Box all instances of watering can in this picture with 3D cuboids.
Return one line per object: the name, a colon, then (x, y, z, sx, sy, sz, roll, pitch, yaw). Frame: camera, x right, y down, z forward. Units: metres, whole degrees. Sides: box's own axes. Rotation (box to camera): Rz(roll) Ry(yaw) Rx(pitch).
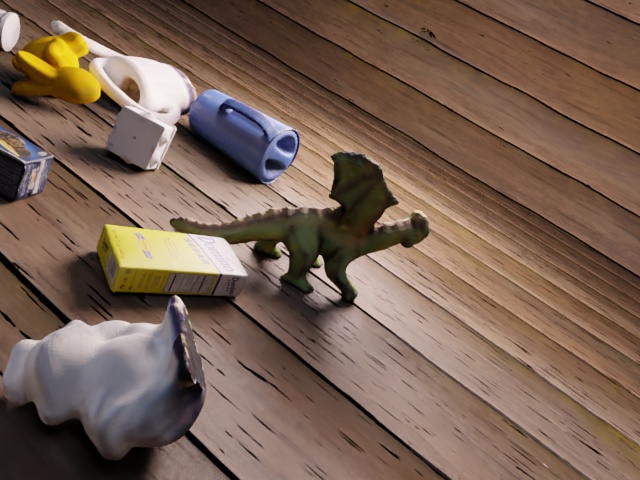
watering can: (-0.421, -0.371, 1.150, 0.350, 0.102, 0.226, 46, 27, 14)

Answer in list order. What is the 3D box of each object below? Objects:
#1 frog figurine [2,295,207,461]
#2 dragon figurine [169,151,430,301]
frog figurine: (-0.187, 0.128, 0.457, 0.160, 0.120, 0.140, -17, 47, -10)
dragon figurine: (0.002, -0.040, 0.803, 0.408, 0.239, 0.125, 18, 29, -27)
